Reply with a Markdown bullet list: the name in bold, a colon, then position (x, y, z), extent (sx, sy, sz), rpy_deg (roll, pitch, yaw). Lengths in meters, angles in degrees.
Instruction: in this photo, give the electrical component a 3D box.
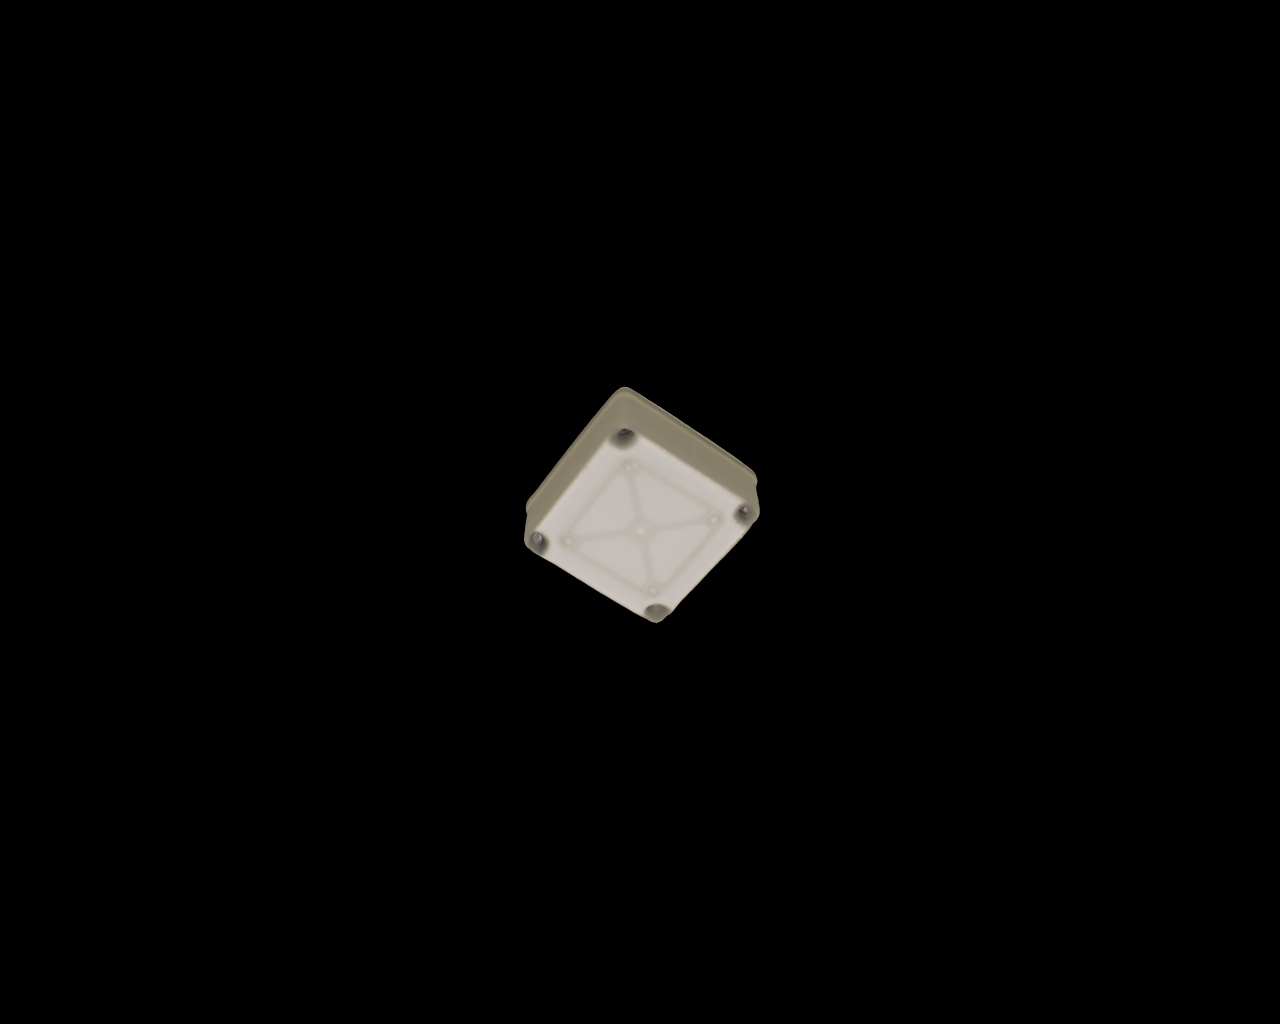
- **electrical component**: position (0.001, -0.003, 0.650), extent (0.108, 0.108, 0.056), rpy_deg (32, 26, -18)
